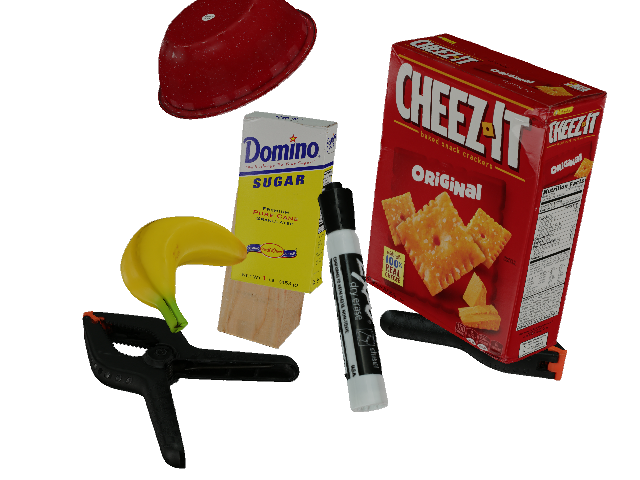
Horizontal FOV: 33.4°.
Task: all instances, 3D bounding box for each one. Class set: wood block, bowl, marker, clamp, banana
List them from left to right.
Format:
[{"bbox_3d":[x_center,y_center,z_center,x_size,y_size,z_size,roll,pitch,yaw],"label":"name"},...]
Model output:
[{"bbox_3d":[-0.136,0.115,0.986,0.210,0.036,0.164,30,40,35],"label":"clamp"},{"bbox_3d":[-0.102,0.014,0.776,0.037,0.069,0.197,-33,7,16],"label":"banana"},{"bbox_3d":[-0.088,-0.182,0.965,0.162,0.162,0.055,0,-44,34],"label":"bowl"},{"bbox_3d":[-0.066,0.021,1.391,0.090,0.206,0.090,15,22,13],"label":"wood block"},{"bbox_3d":[0.016,0.027,0.549,0.020,0.121,0.020,-8,-19,-3],"label":"marker"},{"bbox_3d":[0.155,0.083,1.006,0.172,0.039,0.120,20,32,25],"label":"clamp"}]

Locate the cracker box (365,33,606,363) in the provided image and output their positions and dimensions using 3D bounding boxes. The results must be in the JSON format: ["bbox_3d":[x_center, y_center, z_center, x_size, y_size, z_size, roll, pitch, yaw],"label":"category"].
[{"bbox_3d":[0.119,-0.034,0.833,0.071,0.214,0.164,-17,34,-36],"label":"cracker box"}]

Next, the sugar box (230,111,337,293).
[{"bbox_3d":[-0.039,-0.040,1.106,0.093,0.176,0.048,9,16,15],"label":"sugar box"}]
